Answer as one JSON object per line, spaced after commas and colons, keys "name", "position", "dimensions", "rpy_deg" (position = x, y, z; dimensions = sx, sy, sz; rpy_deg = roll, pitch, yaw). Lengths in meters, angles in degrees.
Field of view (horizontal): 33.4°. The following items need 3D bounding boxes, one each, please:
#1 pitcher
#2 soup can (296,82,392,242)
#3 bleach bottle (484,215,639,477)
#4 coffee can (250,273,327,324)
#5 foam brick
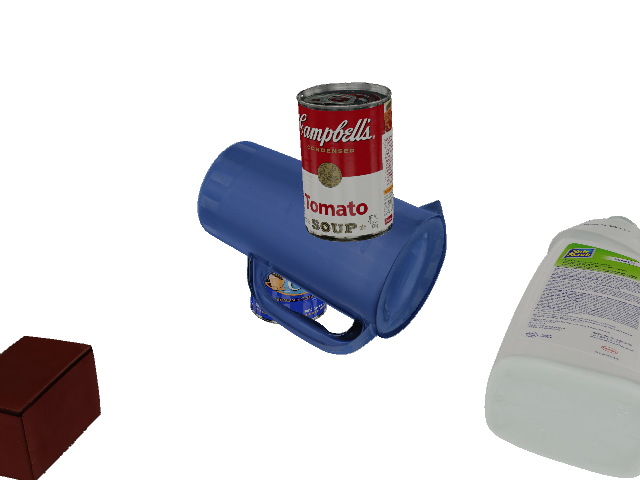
{"name": "pitcher", "position": [-0.008, -0.001, 1.076], "dimensions": [0.243, 0.145, 0.149], "rpy_deg": [26, 27, 25]}
{"name": "soup can", "position": [0.019, -0.058, 0.779], "dimensions": [0.068, 0.102, 0.068], "rpy_deg": [-2, 22, 1]}
{"name": "bleach bottle", "position": [0.184, 0.047, 0.694], "dimensions": [0.103, 0.068, 0.250], "rpy_deg": [14, 29, 18]}
{"name": "coffee can", "position": [-0.041, 0.024, 1.387], "dimensions": [0.103, 0.140, 0.103], "rpy_deg": [1, 26, -1]}
{"name": "foam brick", "position": [-0.180, 0.102, 0.659], "dimensions": [0.053, 0.051, 0.078], "rpy_deg": [7, 28, 21]}
